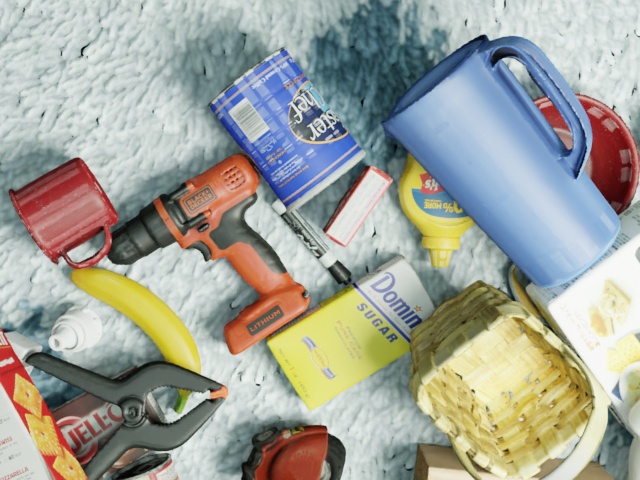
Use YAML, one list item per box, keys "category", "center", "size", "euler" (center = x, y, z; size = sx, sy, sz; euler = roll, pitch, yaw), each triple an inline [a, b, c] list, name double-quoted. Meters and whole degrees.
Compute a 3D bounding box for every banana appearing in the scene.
- category: "banana"
  center: [-0.187, 0.096, 1.154]
  size: [0.069, 0.037, 0.198]
  euler: [-37, 95, 1]

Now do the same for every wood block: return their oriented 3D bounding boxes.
- category: "wood block"
  center: [0.207, 0.286, 1.156]
  size: [0.206, 0.091, 0.090]
  euler: [7, 95, -3]

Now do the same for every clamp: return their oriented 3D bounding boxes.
- category: "clamp"
  center: [-0.203, 0.172, 1.120]
  size: [0.210, 0.036, 0.164]
  euler: [-19, 88, -3]

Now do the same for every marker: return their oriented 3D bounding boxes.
- category: "marker"
  center: [-0.008, 0.001, 1.163]
  size: [0.020, 0.020, 0.121]
  euler: [-41, 95, 1]

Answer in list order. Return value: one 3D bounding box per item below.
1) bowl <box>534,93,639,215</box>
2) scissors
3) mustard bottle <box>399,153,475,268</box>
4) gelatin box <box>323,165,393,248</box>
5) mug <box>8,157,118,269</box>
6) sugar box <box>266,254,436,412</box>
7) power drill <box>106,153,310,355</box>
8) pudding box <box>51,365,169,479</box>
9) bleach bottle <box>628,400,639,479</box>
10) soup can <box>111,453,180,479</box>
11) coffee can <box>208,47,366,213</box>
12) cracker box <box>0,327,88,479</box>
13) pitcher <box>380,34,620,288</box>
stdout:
- category: "bowl"
  center: [0.256, -0.076, 1.148]
  size: [0.162, 0.055, 0.162]
  euler: [0, 95, -2]
- category: "scissors"
  center: [0.240, 0.119, 1.182]
  size: [0.096, 0.016, 0.202]
  euler: [-22, 95, 1]
- category: "mustard bottle"
  center: [0.133, -0.066, 1.143]
  size: [0.096, 0.058, 0.191]
  euler: [2, 94, -8]
- category: "gelatin box"
  center: [0.038, -0.037, 1.134]
  size: [0.030, 0.073, 0.089]
  euler: [34, 93, -4]
- category: "mug"
  center: [-0.259, -0.024, 1.113]
  size: [0.081, 0.093, 0.117]
  euler: [-31, 70, -5]
- category: "sugar box"
  center: [0.040, 0.100, 1.158]
  size: [0.176, 0.048, 0.093]
  euler: [-32, 96, 2]
- category: "power drill"
  center: [-0.113, 0.026, 1.142]
  size: [0.184, 0.057, 0.187]
  euler: [-32, 95, 1]
- category: "pudding box"
  center: [-0.228, 0.202, 1.160]
  size: [0.113, 0.039, 0.090]
  euler: [-29, 94, 0]
- category: "bleach bottle"
  center: [0.366, 0.251, 1.126]
  size: [0.102, 0.068, 0.251]
  euler: [-22, 118, -4]
- category: "soup can"
  center: [-0.176, 0.291, 1.154]
  size: [0.068, 0.068, 0.102]
  euler: [-20, 95, -1]
- category: "coffee can"
  center: [-0.034, -0.114, 1.111]
  size: [0.103, 0.103, 0.140]
  euler: [-37, 94, 1]
- category: "cracker box"
  center: [-0.352, 0.215, 1.082]
  size: [0.164, 0.072, 0.214]
  euler: [-34, 80, 8]
- category: "pitcher"
  center: [0.189, -0.077, 1.047]
  size: [0.145, 0.149, 0.243]
  euler: [-42, 99, -3]
